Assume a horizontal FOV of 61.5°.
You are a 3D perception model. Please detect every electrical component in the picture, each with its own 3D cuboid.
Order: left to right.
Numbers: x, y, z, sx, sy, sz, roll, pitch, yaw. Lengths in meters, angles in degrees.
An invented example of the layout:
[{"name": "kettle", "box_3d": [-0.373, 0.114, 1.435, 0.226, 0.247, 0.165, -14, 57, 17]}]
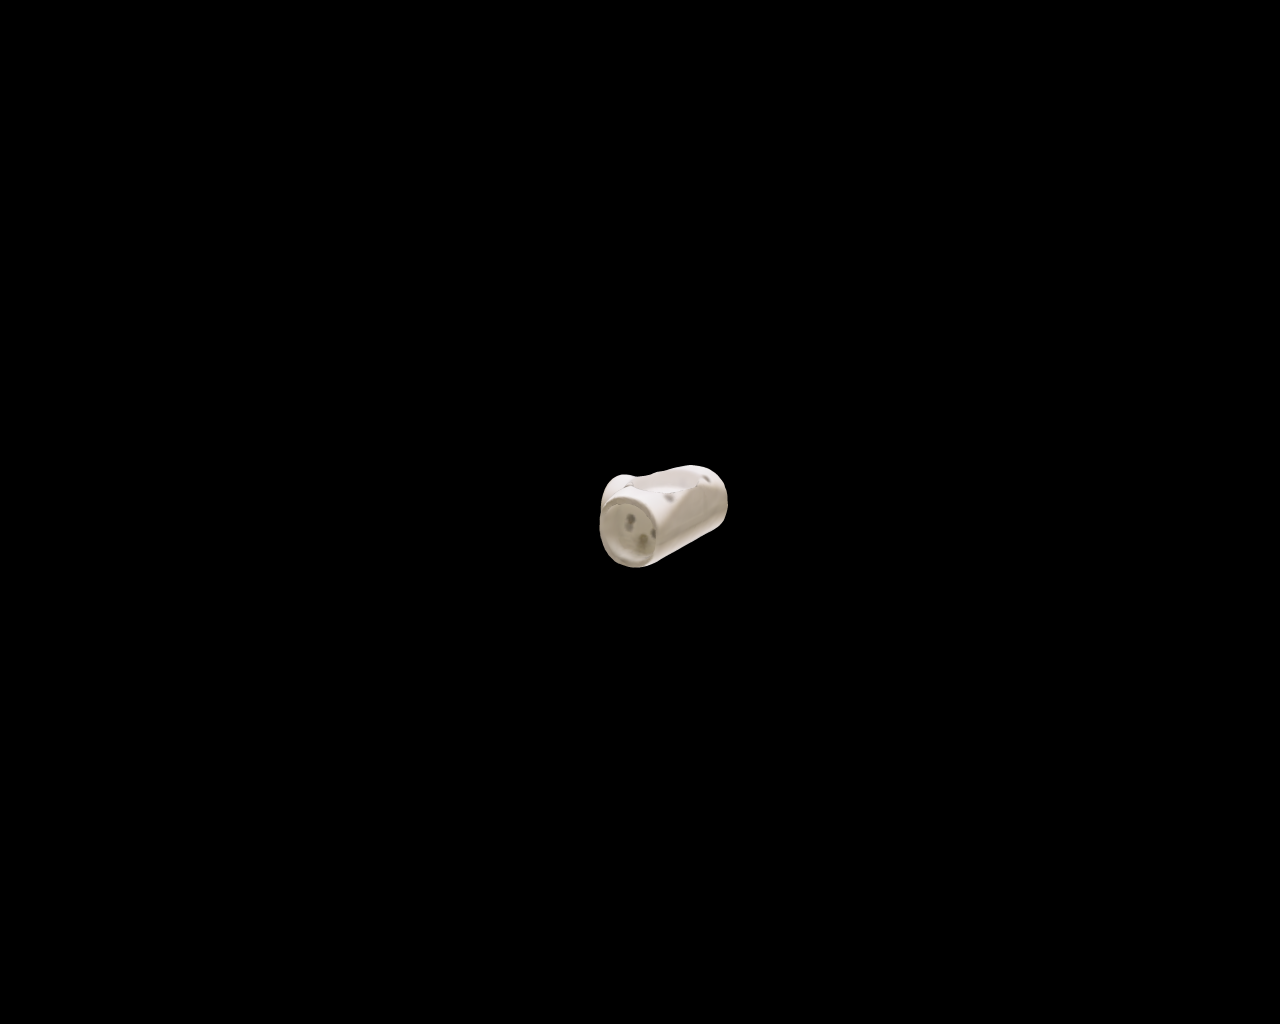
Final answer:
[{"name": "electrical component", "box_3d": [0.001, -0.003, 0.650, 0.079, 0.044, 0.077, 14, 24, 33]}]
